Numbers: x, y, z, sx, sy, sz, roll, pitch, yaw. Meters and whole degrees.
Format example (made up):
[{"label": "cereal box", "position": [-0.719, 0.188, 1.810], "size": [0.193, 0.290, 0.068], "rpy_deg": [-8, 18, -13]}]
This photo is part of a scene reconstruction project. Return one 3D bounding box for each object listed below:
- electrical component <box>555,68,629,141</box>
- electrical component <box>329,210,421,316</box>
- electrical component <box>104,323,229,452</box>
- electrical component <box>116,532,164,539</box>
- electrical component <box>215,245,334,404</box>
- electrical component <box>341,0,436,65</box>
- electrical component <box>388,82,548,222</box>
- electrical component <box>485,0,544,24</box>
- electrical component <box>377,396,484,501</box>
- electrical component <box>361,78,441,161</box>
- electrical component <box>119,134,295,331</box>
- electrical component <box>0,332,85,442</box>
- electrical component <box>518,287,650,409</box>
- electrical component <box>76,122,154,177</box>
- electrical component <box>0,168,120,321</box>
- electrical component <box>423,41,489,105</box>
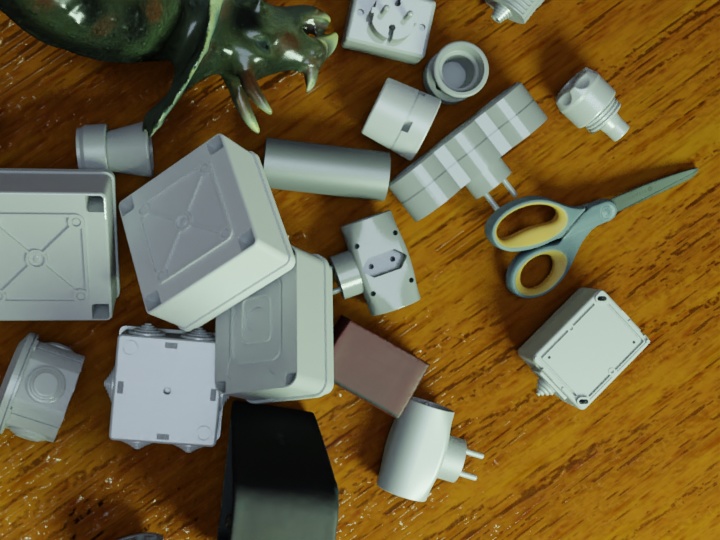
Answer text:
[{"label": "electrical component", "position": [0.196, -0.134, 0.895], "size": [0.062, 0.043, 0.043], "rpy_deg": [42, 87, -7]}, {"label": "electrical component", "position": [0.000, 0.000, 0.874], "size": [0.079, 0.043, 0.077], "rpy_deg": [-19, 94, -6]}, {"label": "electrical component", "position": [-0.152, 0.093, 0.856], "size": [0.100, 0.048, 0.099], "rpy_deg": [5, 92, -7]}, {"label": "electrical component", "position": [-0.179, 0.242, 0.856], "size": [0.055, 0.055, 0.047], "rpy_deg": [-13, 97, -6]}, {"label": "electrical component", "position": [-0.065, 0.043, 0.834], "size": [0.078, 0.057, 0.113], "rpy_deg": [-10, 72, 28]}, {"label": "electrical component", "position": [0.025, -0.198, 0.855], "size": [0.066, 0.077, 0.047], "rpy_deg": [12, 90, -7]}, {"label": "electrical component", "position": [0.098, -0.083, 0.879], "size": [0.138, 0.052, 0.073], "rpy_deg": [-39, 95, -4]}, {"label": "electrical component", "position": [0.136, -0.237, 0.884], "size": [0.043, 0.043, 0.081], "rpy_deg": [39, 87, -7]}, {"label": "electrical component", "position": [0.063, 0.152, 0.887], "size": [0.079, 0.043, 0.077], "rpy_deg": [18, 90, -7]}, {"label": "electrical component", "position": [0.032, -0.123, 0.870], "size": [0.047, 0.055, 0.055], "rpy_deg": [26, 89, -4]}, {"label": "electrical component", "position": [-0.117, -0.028, 0.815], "size": [0.109, 0.056, 0.108], "rpy_deg": [-32, 59, 18]}, {"label": "electrical component", "position": [-0.249, 0.092, 0.830], "size": [0.051, 0.080, 0.080], "rpy_deg": [21, 89, -13]}, {"label": "electrical component", "position": [0.178, 0.068, 0.889], "size": [0.096, 0.061, 0.061], "rpy_deg": [-45, 96, -4]}, {"label": "electrical component", "position": [-0.193, -0.094, 0.848], "size": [0.055, 0.045, 0.045], "rpy_deg": [-4, 92, -7]}, {"label": "electrical component", "position": [-0.242, -0.019, 0.820], "size": [0.109, 0.056, 0.108], "rpy_deg": [0, 115, -7]}, {"label": "electrical component", "position": [0.077, -0.159, 0.873], "size": [0.045, 0.055, 0.045], "rpy_deg": [0, 92, -7]}]
